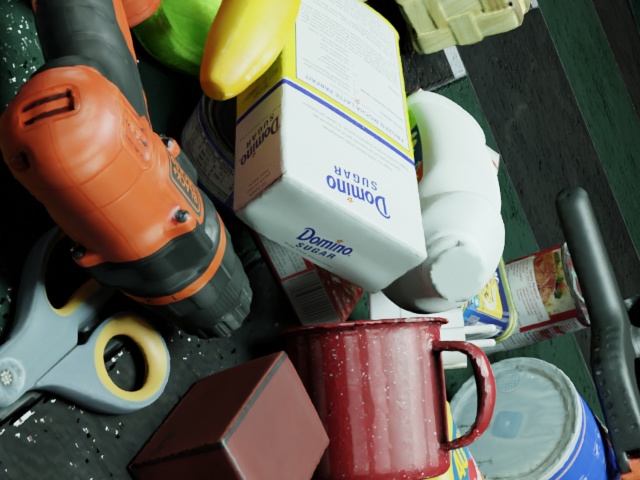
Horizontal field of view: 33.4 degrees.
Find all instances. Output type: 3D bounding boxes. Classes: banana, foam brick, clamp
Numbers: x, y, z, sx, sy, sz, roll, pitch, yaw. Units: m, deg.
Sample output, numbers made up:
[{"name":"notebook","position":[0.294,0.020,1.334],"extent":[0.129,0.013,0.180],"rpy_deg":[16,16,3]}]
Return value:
[{"name":"banana","position":[-0.040,-0.143,0.544],"extent":[0.037,0.070,0.198],"rpy_deg":[58,11,-47]},{"name":"foam brick","position":[-0.039,0.096,0.481],"extent":[0.051,0.053,0.078],"rpy_deg":[63,28,-14]},{"name":"clamp","position":[0.225,0.082,0.784],"extent":[0.164,0.036,0.210],"rpy_deg":[40,38,-45]}]

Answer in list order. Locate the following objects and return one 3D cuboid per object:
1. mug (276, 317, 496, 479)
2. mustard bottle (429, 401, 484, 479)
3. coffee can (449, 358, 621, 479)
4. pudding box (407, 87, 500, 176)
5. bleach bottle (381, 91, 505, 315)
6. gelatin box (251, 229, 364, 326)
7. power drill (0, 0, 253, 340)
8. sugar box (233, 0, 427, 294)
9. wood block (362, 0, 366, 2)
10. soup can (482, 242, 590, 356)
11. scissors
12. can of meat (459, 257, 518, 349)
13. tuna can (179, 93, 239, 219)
[{"name":"mug","position":[0.036,0.084,0.561],"extent":[0.093,0.117,0.081],"rpy_deg":[12,72,-63]},{"name":"mustard bottle","position":[0.074,0.154,0.647],"extent":[0.191,0.058,0.096],"rpy_deg":[61,15,-14]},{"name":"coffee can","position":[0.163,0.163,0.763],"extent":[0.140,0.103,0.102],"rpy_deg":[47,34,-38]},{"name":"pudding box","position":[0.092,-0.071,0.816],"extent":[0.090,0.039,0.113],"rpy_deg":[39,16,-1]},{"name":"bleach bottle","position":[0.068,-0.022,0.629],"extent":[0.068,0.103,0.251],"rpy_deg":[33,12,-9]},{"name":"gelatin box","position":[-0.004,0.001,0.641],"extent":[0.089,0.030,0.073],"rpy_deg":[63,26,-13]},{"name":"power drill","position":[-0.083,-0.061,0.461],"extent":[0.184,0.057,0.188],"rpy_deg":[64,7,-61]},{"name":"sugar box","position":[0.003,-0.065,0.553],"extent":[0.093,0.048,0.176],"rpy_deg":[30,42,-30]},{"name":"wood block","position":[0.061,-0.249,0.747],"extent":[0.090,0.206,0.091],"rpy_deg":[30,46,-53]},{"name":"soup can","position":[0.158,0.049,0.837],"extent":[0.068,0.102,0.068],"rpy_deg":[42,37,-44]},{"name":"scissors","position":[-0.109,0.064,0.409],"extent":[0.096,0.016,0.201],"rpy_deg":[57,29,-24]},{"name":"can of meat","position":[0.096,0.025,0.788],"extent":[0.083,0.058,0.102],"rpy_deg":[22,52,-54]},{"name":"tuna can","position":[-0.032,-0.048,0.580],"extent":[0.086,0.034,0.086],"rpy_deg":[22,41,-21]}]
